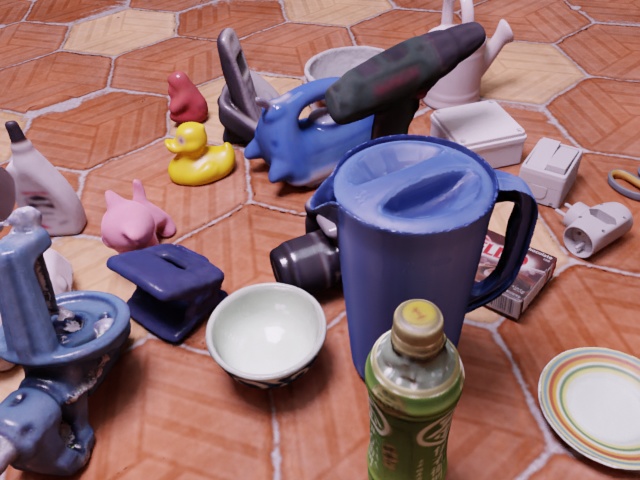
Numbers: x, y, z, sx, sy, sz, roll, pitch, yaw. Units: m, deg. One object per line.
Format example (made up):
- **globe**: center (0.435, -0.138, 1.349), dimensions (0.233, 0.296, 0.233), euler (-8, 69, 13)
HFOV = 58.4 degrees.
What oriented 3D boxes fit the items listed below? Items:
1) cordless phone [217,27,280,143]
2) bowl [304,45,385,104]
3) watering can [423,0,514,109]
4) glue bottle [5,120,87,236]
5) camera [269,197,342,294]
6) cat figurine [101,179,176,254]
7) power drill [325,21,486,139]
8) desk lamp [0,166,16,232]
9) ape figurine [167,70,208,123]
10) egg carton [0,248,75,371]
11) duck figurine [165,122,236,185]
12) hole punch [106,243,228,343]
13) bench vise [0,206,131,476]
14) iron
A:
- **cordless phone**: center (-0.117, -0.259, 0.915), dimensions (0.094, 0.185, 0.147), euler (0, 42, 5)
- **bowl**: center (0.057, -0.270, 0.995), dimensions (0.167, 0.075, 0.167), euler (-2, 42, 2)
- **watering can**: center (0.231, -0.325, 0.952), dimensions (0.173, 0.194, 0.100), euler (-25, 46, -21)
- **glue bottle**: center (-0.370, -0.079, 0.747), dimensions (0.078, 0.173, 0.037), euler (-4, 42, 1)
- **camera**: center (0.006, 0.002, 0.680), dimensions (0.137, 0.101, 0.142), euler (-18, 44, -14)
- **cat figurine**: center (-0.232, -0.022, 0.715), dimensions (0.067, 0.118, 0.127), euler (-4, 42, 1)
- **power drill**: center (0.118, -0.176, 0.787), dimensions (0.230, 0.209, 0.075), euler (-21, 45, -17)
- **desk lamp**: center (-0.444, -0.027, 0.666), dimensions (0.202, 0.214, 0.118), euler (18, 47, 23)
- **ape figurine**: center (-0.234, -0.247, 0.981), dimensions (0.076, 0.092, 0.078), euler (15, 46, 20)
- **egg carton**: center (-0.337, 0.075, 0.653), dimensions (0.107, 0.069, 0.150), euler (-15, 43, -11)
- **duck figurine**: center (-0.182, -0.137, 0.860), dimensions (0.104, 0.086, 0.077), euler (-12, 43, -8)
- **hole punch**: center (-0.173, 0.043, 0.658), dimensions (0.108, 0.091, 0.101), euler (24, 49, 28)
- **bench vise**: center (-0.240, 0.094, 0.512), dimensions (0.121, 0.220, 0.207), euler (-9, 42, -5)
- **iron**: center (0.014, -0.184, 0.854), dimensions (0.259, 0.142, 0.118), euler (-26, 46, -22)
